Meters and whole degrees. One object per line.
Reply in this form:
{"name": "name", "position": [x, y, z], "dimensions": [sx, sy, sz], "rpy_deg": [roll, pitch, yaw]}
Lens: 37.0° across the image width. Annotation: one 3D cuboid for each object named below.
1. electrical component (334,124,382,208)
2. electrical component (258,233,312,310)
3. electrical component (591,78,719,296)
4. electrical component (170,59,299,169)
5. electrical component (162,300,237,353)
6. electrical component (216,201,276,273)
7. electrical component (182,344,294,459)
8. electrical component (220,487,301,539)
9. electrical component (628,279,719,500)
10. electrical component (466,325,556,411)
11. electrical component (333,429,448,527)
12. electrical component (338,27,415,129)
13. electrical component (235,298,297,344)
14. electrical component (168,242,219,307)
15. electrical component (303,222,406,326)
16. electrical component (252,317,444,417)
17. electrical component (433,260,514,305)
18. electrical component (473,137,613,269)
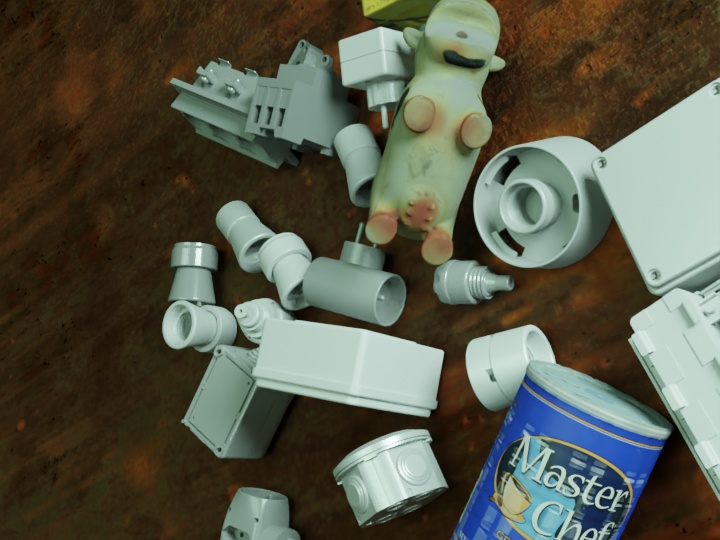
{"name": "electrical component", "position": [0.003, -0.091, 0.912], "dimensions": [0.044, 0.044, 0.065], "rpy_deg": [-40, 54, 26]}
{"name": "electrical component", "position": [-0.060, 0.001, 0.941], "dimensions": [0.045, 0.045, 0.055], "rpy_deg": [-48, 55, 22]}
{"name": "electrical component", "position": [0.226, -0.051, 0.713], "dimensions": [0.109, 0.056, 0.108], "rpy_deg": [-34, 62, 29]}
{"name": "electrical component", "position": [-0.109, -0.148, 0.997], "dimensions": [0.121, 0.078, 0.063], "rpy_deg": [27, 76, 39]}
{"name": "electrical component", "position": [-0.148, 0.053, 0.995], "dimensions": [0.045, 0.055, 0.045], "rpy_deg": [-9, 76, 38]}
{"name": "electrical component", "position": [-0.105, -0.034, 0.988], "dimensions": [0.044, 0.044, 0.065], "rpy_deg": [-55, 49, 17]}
{"name": "electrical component", "position": [-0.099, 0.110, 0.941], "dimensions": [0.062, 0.061, 0.096], "rpy_deg": [34, 103, 38]}
{"name": "electrical component", "position": [-0.077, 0.232, 0.911], "dimensions": [0.079, 0.043, 0.077], "rpy_deg": [10, 87, 40]}
{"name": "electrical component", "position": [0.227, 0.073, 0.684], "dimensions": [0.079, 0.063, 0.121], "rpy_deg": [-39, 60, 27]}
{"name": "electrical component", "position": [0.112, 0.070, 0.784], "dimensions": [0.047, 0.055, 0.055], "rpy_deg": [-22, 68, 30]}
{"name": "electrical component", "position": [0.024, 0.158, 0.821], "dimensions": [0.080, 0.080, 0.051], "rpy_deg": [-36, 66, 28]}
{"name": "electrical component", "position": [0.023, -0.154, 0.891], "dimensions": [0.047, 0.066, 0.076], "rpy_deg": [-9, 86, 39]}
{"name": "electrical component", "position": [-0.085, 0.044, 0.936], "dimensions": [0.040, 0.078, 0.040], "rpy_deg": [-6, 73, 22]}
{"name": "electrical component", "position": [-0.158, 0.005, 1.020], "dimensions": [0.045, 0.045, 0.055], "rpy_deg": [-5, 78, 38]}
{"name": "electrical component", "position": [0.000, 0.000, 0.893], "dimensions": [0.077, 0.044, 0.079], "rpy_deg": [14, 88, 36]}
{"name": "electrical component", "position": [-0.008, 0.076, 0.844], "dimensions": [0.109, 0.109, 0.056], "rpy_deg": [5, 82, 39]}
{"name": "electrical component", "position": [0.089, 0.010, 0.827], "dimensions": [0.061, 0.035, 0.035], "rpy_deg": [0, 81, 36]}
{"name": "electrical component", "position": [0.136, -0.050, 0.797], "dimensions": [0.099, 0.064, 0.099], "rpy_deg": [5, 98, 38]}
